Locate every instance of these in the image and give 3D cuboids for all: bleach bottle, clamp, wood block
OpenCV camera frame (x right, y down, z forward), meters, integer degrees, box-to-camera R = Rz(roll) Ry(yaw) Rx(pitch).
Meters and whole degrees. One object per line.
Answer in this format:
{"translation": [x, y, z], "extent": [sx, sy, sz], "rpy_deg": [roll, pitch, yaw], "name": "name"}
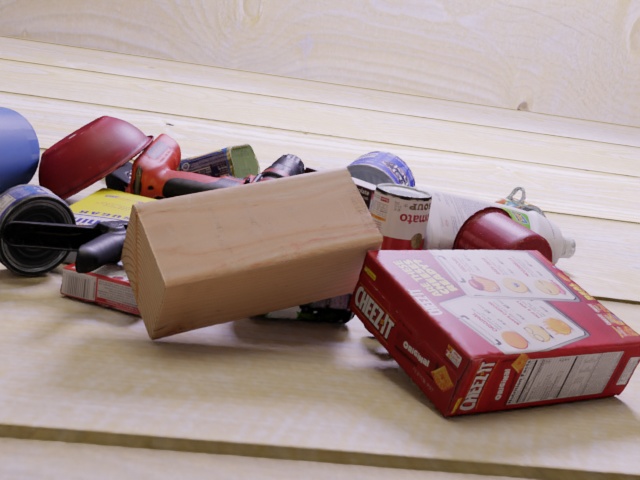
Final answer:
{"translation": [0.218, 0.000, 1.340], "extent": [0.250, 0.068, 0.102], "rpy_deg": [9, 53, -27], "name": "bleach bottle"}
{"translation": [-0.213, 0.000, 1.022], "extent": [0.120, 0.039, 0.171], "rpy_deg": [21, 13, 26], "name": "clamp"}
{"translation": [-0.062, 0.009, 0.954], "extent": [0.205, 0.091, 0.090], "rpy_deg": [-12, 60, -25], "name": "wood block"}
{"translation": [-0.248, -0.086, 1.455], "extent": [0.164, 0.036, 0.210], "rpy_deg": [9, 14, 5], "name": "clamp"}

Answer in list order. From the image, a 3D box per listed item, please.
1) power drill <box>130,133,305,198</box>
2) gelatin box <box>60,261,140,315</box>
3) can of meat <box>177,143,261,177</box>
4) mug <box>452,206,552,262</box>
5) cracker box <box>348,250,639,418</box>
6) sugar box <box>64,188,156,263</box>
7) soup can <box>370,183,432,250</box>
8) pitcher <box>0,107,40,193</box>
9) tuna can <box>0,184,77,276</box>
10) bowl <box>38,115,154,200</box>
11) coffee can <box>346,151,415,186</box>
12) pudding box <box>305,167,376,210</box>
{"translation": [-0.123, -0.075, 1.304], "extent": [0.188, 0.057, 0.184], "rpy_deg": [15, 30, 10], "name": "power drill"}
{"translation": [-0.189, 0.042, 1.013], "extent": [0.089, 0.030, 0.073], "rpy_deg": [13, 14, 16], "name": "gelatin box"}
{"translation": [-0.138, -0.095, 1.448], "extent": [0.084, 0.057, 0.102], "rpy_deg": [-15, 4, 19], "name": "can of meat"}
{"translation": [0.222, 0.024, 1.249], "extent": [0.117, 0.093, 0.082], "rpy_deg": [43, -4, -38], "name": "mug"}
{"translation": [0.158, 0.078, 0.958], "extent": [0.213, 0.072, 0.164], "rpy_deg": [-1, 31, -34], "name": "cracker box"}
{"translation": [-0.229, -0.014, 1.169], "extent": [0.093, 0.048, 0.176], "rpy_deg": [12, 13, 5], "name": "sugar box"}
{"translation": [0.089, -0.008, 1.234], "extent": [0.068, 0.102, 0.068], "rpy_deg": [9, 14, -2], "name": "soup can"}
{"translation": [-0.434, -0.102, 1.210], "extent": [0.145, 0.149, 0.242], "rpy_deg": [-9, 5, 19], "name": "pitcher"}
{"translation": [-0.281, -0.009, 1.038], "extent": [0.085, 0.086, 0.034], "rpy_deg": [-3, 20, -39], "name": "tuna can"}
{"translation": [-0.284, -0.105, 1.296], "extent": [0.162, 0.055, 0.162], "rpy_deg": [-29, 16, 9], "name": "bowl"}
{"translation": [0.067, -0.059, 1.416], "extent": [0.103, 0.103, 0.140], "rpy_deg": [12, 14, 10], "name": "coffee can"}
{"translation": [0.024, -0.034, 1.319], "extent": [0.114, 0.090, 0.039], "rpy_deg": [20, 17, 35], "name": "pudding box"}
